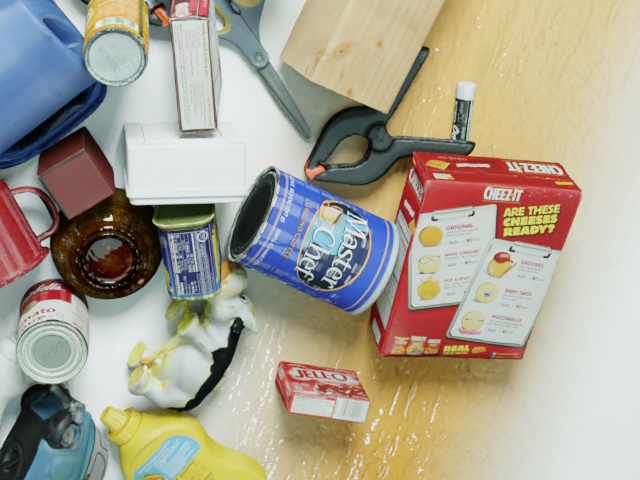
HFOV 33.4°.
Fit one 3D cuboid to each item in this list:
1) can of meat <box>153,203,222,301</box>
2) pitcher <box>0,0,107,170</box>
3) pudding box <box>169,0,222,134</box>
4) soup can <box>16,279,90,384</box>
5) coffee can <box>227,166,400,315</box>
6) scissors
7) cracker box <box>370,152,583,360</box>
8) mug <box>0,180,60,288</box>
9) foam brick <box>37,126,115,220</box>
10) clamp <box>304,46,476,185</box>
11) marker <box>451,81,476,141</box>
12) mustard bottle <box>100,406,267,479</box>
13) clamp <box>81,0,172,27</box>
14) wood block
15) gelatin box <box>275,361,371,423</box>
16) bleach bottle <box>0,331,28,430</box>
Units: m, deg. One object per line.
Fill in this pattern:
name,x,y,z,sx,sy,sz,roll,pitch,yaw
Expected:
can of meat,-0.124,0.000,1.028,0.057,0.102,0.084,-6,117,-1
pitcher,-0.313,-0.117,0.939,0.243,0.145,0.149,-39,101,7
pudding box,-0.112,-0.166,0.963,0.039,0.090,0.113,-3,124,0
soup can,-0.258,0.088,1.032,0.068,0.102,0.068,-4,111,-11
coffee can,-0.007,0.001,1.056,0.140,0.103,0.103,25,103,-19
scissors,-0.051,-0.194,1.020,0.201,0.016,0.096,40,98,-23
cracker box,0.153,0.020,1.094,0.164,0.072,0.214,3,122,-15
mug,-0.302,-0.009,0.995,0.117,0.093,0.081,-27,109,-6
foam brick,-0.227,-0.063,0.996,0.053,0.078,0.051,-31,114,2
clamp,0.068,-0.099,1.067,0.171,0.039,0.120,-36,98,7
marker,0.143,-0.101,1.096,0.020,0.020,0.121,0,110,-13
mustard bottle,-0.154,0.235,1.134,0.191,0.058,0.096,40,101,-23
clamp,-0.196,-0.280,0.943,0.164,0.036,0.209,-45,115,9
wood block,0.057,-0.234,0.981,0.090,0.091,0.206,19,105,-31
gelatin box,0.002,0.160,1.133,0.089,0.073,0.030,10,106,-15
bleach bottle,-0.369,0.200,1.071,0.102,0.068,0.251,38,96,-19
